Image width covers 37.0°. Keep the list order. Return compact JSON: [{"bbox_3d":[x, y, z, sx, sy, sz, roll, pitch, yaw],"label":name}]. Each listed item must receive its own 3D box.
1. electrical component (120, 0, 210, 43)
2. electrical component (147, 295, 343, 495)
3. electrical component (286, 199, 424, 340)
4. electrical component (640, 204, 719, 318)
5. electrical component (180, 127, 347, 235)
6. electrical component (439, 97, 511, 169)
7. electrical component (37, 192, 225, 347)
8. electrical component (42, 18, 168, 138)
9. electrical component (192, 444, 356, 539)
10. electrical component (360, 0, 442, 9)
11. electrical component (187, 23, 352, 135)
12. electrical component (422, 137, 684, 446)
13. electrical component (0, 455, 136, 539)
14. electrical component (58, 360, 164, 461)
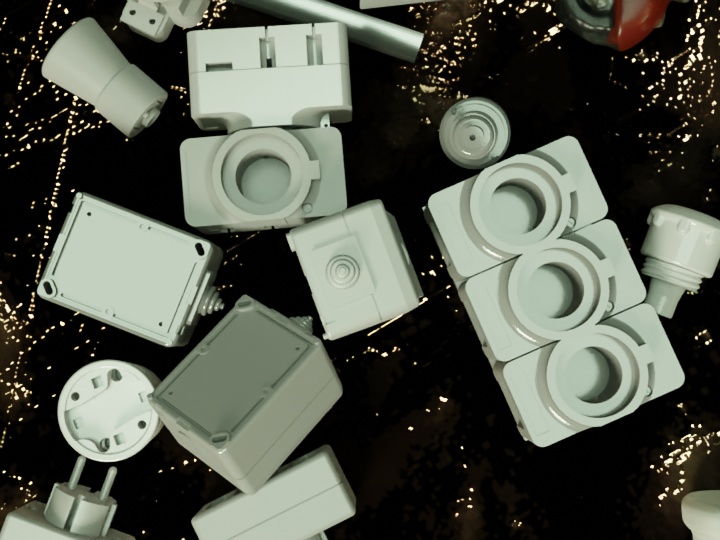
[{"bbox_3d":[-0.113,-0.177,0.620,0.058,0.057,0.078,25,87,2],"label":"electrical component"},{"bbox_3d":[-0.056,0.065,0.591,0.062,0.061,0.096,28,65,33],"label":"electrical component"},{"bbox_3d":[0.000,0.000,0.589,0.061,0.096,0.061,-20,87,-1],"label":"electrical component"},{"bbox_3d":[0.181,-0.004,0.616,0.048,0.048,0.062,20,94,1],"label":"electrical component"},{"bbox_3d":[-0.053,-0.050,0.612,0.089,0.055,0.050,-5,87,0],"label":"electrical component"},{"bbox_3d":[0.065,-0.077,0.606,0.040,0.078,0.040,1,100,8],"label":"electrical component"},{"bbox_3d":[-0.120,0.004,0.606,0.096,0.061,0.061,21,87,1],"label":"electrical component"},{"bbox_3d":[-0.145,-0.108,0.624,0.065,0.044,0.044,40,87,-2],"label":"electrical component"},{"bbox_3d":[-0.039,0.152,0.604,0.083,0.047,0.075,-26,87,-2],"label":"electrical component"},{"bbox_3d":[0.029,-0.197,0.601,0.064,0.099,0.099,-2,86,-7],"label":"electrical component"},{"bbox_3d":[-0.050,-0.106,0.618,0.089,0.050,0.055,-4,87,-1],"label":"electrical component"},{"bbox_3d":[0.106,0.012,0.605,0.089,0.061,0.150,-24,87,-1],"label":"electrical component"},{"bbox_3d":[-0.160,0.144,0.605,0.066,0.047,0.076,20,87,1],"label":"electrical component"},{"bbox_3d":[-0.137,0.078,0.609,0.055,0.047,0.055,0,86,0],"label":"electrical component"}]
